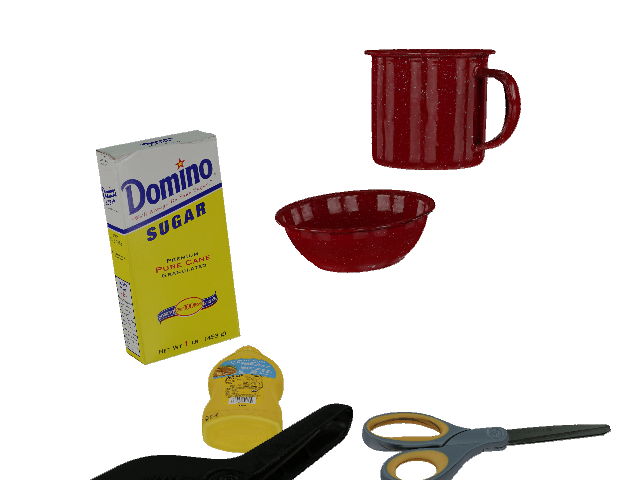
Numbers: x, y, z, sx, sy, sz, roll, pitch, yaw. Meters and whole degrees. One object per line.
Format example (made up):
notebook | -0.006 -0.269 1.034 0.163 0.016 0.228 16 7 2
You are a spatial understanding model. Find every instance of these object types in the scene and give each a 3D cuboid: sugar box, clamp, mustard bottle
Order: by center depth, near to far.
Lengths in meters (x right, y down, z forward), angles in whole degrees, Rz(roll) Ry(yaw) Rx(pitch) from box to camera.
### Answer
clamp | -0.047 0.138 0.573 0.209 0.036 0.165 -1 19 -13
sugar box | -0.123 0.004 0.878 0.093 0.176 0.048 -16 21 -30
mustard bottle | -0.095 0.189 1.350 0.096 0.058 0.191 -2 26 0

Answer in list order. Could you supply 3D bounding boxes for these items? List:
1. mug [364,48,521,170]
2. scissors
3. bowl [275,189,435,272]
mug | 0.087 -0.094 0.757 0.117 0.081 0.093 7 13 33
scissors | 0.132 0.171 0.851 0.202 0.016 0.096 4 32 8
bowl | 0.037 -0.007 1.073 0.162 0.055 0.162 -6 15 1
